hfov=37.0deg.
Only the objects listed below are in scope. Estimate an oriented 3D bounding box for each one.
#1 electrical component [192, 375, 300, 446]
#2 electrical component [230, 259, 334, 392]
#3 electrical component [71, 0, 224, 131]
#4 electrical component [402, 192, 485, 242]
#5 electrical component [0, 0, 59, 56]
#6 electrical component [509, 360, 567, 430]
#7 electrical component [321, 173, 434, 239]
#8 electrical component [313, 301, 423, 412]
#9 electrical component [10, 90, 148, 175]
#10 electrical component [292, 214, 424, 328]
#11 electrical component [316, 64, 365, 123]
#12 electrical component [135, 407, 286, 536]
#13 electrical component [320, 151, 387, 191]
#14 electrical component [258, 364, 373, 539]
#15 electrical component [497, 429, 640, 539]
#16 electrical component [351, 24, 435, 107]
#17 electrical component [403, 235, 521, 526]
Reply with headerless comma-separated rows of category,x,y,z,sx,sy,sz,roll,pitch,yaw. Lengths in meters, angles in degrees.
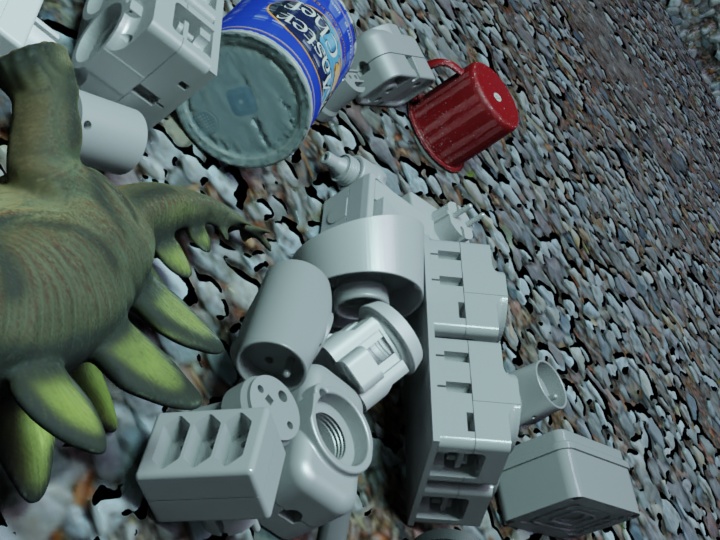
electrical component,-0.069,0.091,0.628,0.045,0.055,0.045,37,36,-33
electrical component,-0.055,0.045,0.670,0.044,0.079,0.077,31,38,-13
electrical component,-0.144,-0.171,0.722,0.062,0.089,0.150,35,37,-35
electrical component,0.073,-0.035,0.942,0.083,0.076,0.047,30,40,-41
electrical component,-0.206,-0.138,0.639,0.077,0.047,0.065,39,35,-32
electrical component,0.116,0.108,0.873,0.079,0.077,0.043,4,60,-55
electrical component,0.021,-0.022,0.865,0.096,0.061,0.061,40,34,-29
electrical component,0.005,0.058,0.729,0.057,0.078,0.058,-36,95,-22
electrical component,-0.173,-0.087,0.647,0.081,0.043,0.043,14,51,-52
electrical component,0.000,0.000,0.777,0.099,0.099,0.064,27,49,-44
electrical component,-0.024,-0.157,0.937,0.040,0.046,0.040,37,36,-33
electrical component,-0.075,0.119,0.591,0.047,0.066,0.076,-79,159,-50
electrical component,-0.008,-0.081,0.904,0.061,0.035,0.035,29,41,-38
electrical component,-0.032,0.109,0.663,0.054,0.059,0.095,41,34,-29
electrical component,0.170,0.178,0.889,0.113,0.078,0.057,25,46,-45
electrical component,0.023,-0.197,1.039,0.095,0.054,0.059,-11,72,-59
electrical component,0.070,0.079,0.786,0.060,0.105,0.186,5,46,-5
